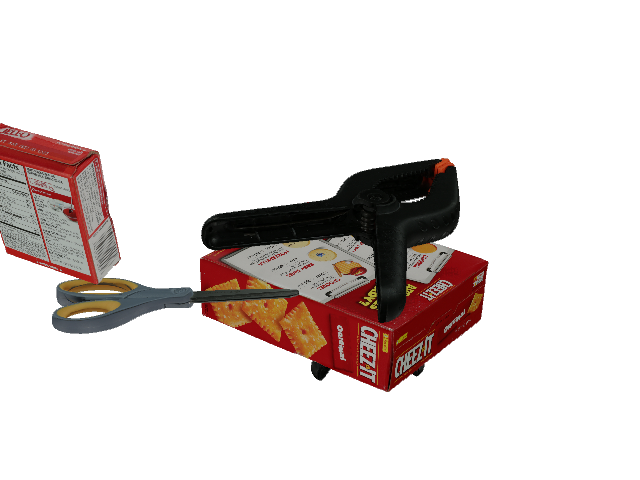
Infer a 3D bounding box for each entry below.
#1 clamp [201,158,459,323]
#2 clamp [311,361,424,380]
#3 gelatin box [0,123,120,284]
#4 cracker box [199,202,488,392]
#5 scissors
[{"bbox_3d":[0.028,-0.017,0.774,0.165,0.036,0.209,18,33,26],"label":"clamp"},{"bbox_3d":[0.058,0.089,1.187,0.120,0.171,0.039,7,-43,3],"label":"clamp"},{"bbox_3d":[-0.166,-0.023,0.654,0.073,0.089,0.030,16,44,21],"label":"gelatin box"},{"bbox_3d":[0.021,0.046,0.986,0.214,0.072,0.163,20,32,32],"label":"cracker box"},{"bbox_3d":[-0.126,0.053,0.857,0.202,0.016,0.096,3,22,14],"label":"scissors"}]
